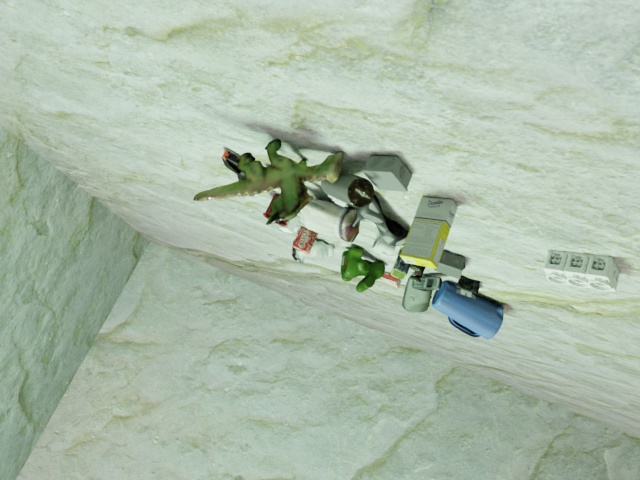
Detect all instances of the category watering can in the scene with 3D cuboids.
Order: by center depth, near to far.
[{"bbox_3d":[0.005,-0.081,1.606,0.225,0.105,0.343,17,170,21],"label":"watering can"}]

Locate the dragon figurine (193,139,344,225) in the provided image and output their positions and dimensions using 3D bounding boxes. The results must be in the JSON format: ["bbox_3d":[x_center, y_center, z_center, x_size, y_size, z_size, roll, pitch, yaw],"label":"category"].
[{"bbox_3d":[-0.126,-0.131,1.324,0.119,0.410,0.248,62,180,-41],"label":"dragon figurine"}]

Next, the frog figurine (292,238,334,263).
[{"bbox_3d":[-0.027,0.029,2.095,0.159,0.126,0.134,-18,140,11],"label":"frog figurine"}]
